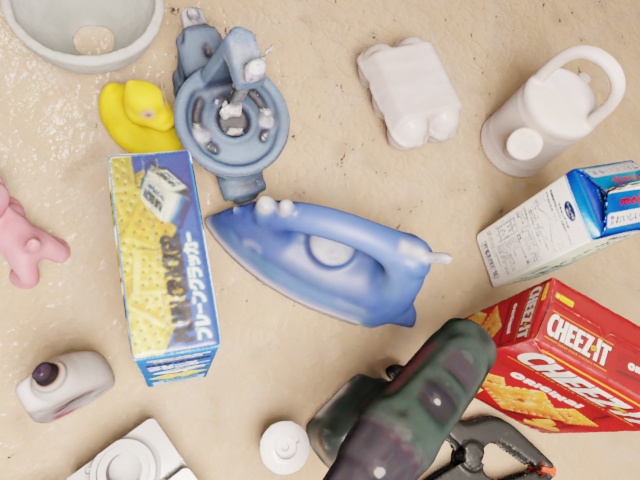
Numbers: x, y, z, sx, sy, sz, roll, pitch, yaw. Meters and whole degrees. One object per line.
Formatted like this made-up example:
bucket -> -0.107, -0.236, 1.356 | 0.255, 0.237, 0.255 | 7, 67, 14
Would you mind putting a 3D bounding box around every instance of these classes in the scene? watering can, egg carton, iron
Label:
watering can -> 0.285, -0.155, 0.701 | 0.101, 0.194, 0.173 | 24, 67, -5
egg carton -> 0.114, -0.188, 0.735 | 0.107, 0.069, 0.150 | -19, 77, -20
iron -> 0.006, 0.002, 0.602 | 0.258, 0.141, 0.119 | 19, 68, -7

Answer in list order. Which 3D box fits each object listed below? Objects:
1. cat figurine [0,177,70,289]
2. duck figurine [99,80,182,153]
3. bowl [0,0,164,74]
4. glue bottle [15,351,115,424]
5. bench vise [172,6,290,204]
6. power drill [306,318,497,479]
cat figurine -> -0.310, -0.022, 0.541 | 0.128, 0.117, 0.067 | 38, 67, 1
duck figurine -> -0.196, -0.144, 0.630 | 0.104, 0.086, 0.078 | 37, 67, 0
bowl -> -0.265, -0.252, 0.656 | 0.168, 0.074, 0.167 | 5, 70, -13
glue bottle -> -0.220, 0.121, 0.485 | 0.078, 0.173, 0.037 | -33, 82, -22
bench vise -> -0.109, -0.160, 0.586 | 0.122, 0.219, 0.207 | -36, 83, -22
power drill -> 0.057, 0.169, 0.521 | 0.075, 0.208, 0.230 | 46, 67, 4
